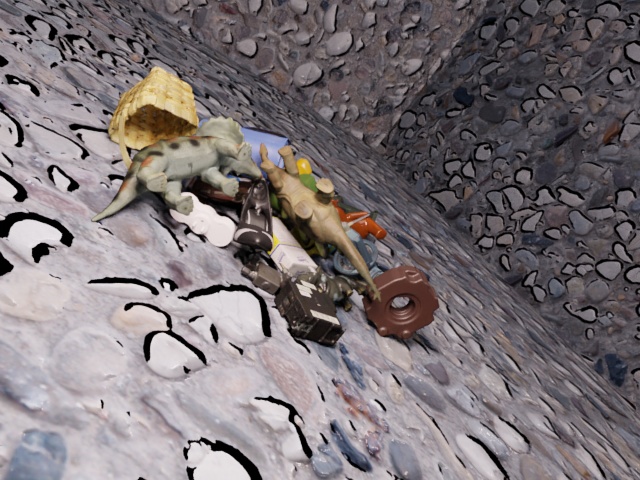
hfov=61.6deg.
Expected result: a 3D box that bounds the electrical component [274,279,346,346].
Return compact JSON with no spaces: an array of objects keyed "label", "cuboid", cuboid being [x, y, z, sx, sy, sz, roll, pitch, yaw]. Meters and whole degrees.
[{"label":"electrical component","cuboid":[-0.023,0.137,1.059,0.114,0.058,0.134,27,20,-36]}]

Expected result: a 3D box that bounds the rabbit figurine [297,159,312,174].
[{"label":"rabbit figurine","cuboid":[-0.138,-0.232,1.645,0.162,0.122,0.173,-27,90,-42]}]

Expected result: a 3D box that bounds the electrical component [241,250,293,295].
[{"label":"electrical component","cuboid":[-0.107,0.066,1.093,0.102,0.045,0.078,34,17,-12]}]

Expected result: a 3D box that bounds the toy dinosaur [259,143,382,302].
[{"label":"toy dinosaur","cuboid":[-0.012,-0.056,1.215,0.472,0.105,0.198,52,-12,27]}]

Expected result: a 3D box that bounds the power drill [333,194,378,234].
[{"label":"power drill","cuboid":[0.082,-0.091,1.755,0.207,0.086,0.232,17,11,6]}]

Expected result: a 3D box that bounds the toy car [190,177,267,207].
[{"label":"toy car","cuboid":[-0.204,-0.107,1.226,0.202,0.089,0.053,-2,47,-50]}]

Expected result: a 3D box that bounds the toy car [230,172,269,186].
[{"label":"toy car","cuboid":[-0.183,-0.177,1.533,0.201,0.056,0.074,30,26,-20]}]

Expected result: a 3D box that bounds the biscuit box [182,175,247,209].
[{"label":"biscuit box","cuboid":[-0.231,-0.122,1.290,0.059,0.063,0.202,48,20,30]}]

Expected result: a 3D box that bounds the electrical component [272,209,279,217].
[{"label":"electrical component","cuboid":[-0.151,-0.084,1.416,0.094,0.021,0.063,34,18,-15]}]

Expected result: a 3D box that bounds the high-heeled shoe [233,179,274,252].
[{"label":"high-heeled shoe","cuboid":[-0.126,-0.058,1.124,0.086,0.145,0.249,16,2,-16]}]

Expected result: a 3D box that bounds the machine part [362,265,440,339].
[{"label":"machine part","cuboid":[0.188,0.147,1.247,0.179,0.179,0.056,32,20,-19]}]

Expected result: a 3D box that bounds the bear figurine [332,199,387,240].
[{"label":"bear figurine","cuboid":[0.084,-0.039,1.602,0.195,0.120,0.132,16,32,-47]}]

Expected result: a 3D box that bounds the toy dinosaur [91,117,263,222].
[{"label":"toy dinosaur","cuboid":[-0.275,-0.146,1.045,0.405,0.131,0.192,-19,37,-37]}]

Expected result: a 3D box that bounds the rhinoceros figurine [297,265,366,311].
[{"label":"rhinoceros figurine","cuboid":[0.021,0.104,1.199,0.112,0.073,0.190,49,20,28]}]

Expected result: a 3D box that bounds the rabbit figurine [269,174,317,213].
[{"label":"rabbit figurine","cuboid":[-0.067,-0.105,1.462,0.170,0.121,0.159,15,-21,46]}]

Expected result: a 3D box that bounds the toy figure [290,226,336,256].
[{"label":"toy figure","cuboid":[-0.005,-0.007,1.398,0.180,0.089,0.082,12,23,-49]}]

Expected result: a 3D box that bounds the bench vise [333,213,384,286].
[{"label":"bench vise","cuboid":[0.108,0.054,1.346,0.224,0.129,0.240,47,-14,48]}]
